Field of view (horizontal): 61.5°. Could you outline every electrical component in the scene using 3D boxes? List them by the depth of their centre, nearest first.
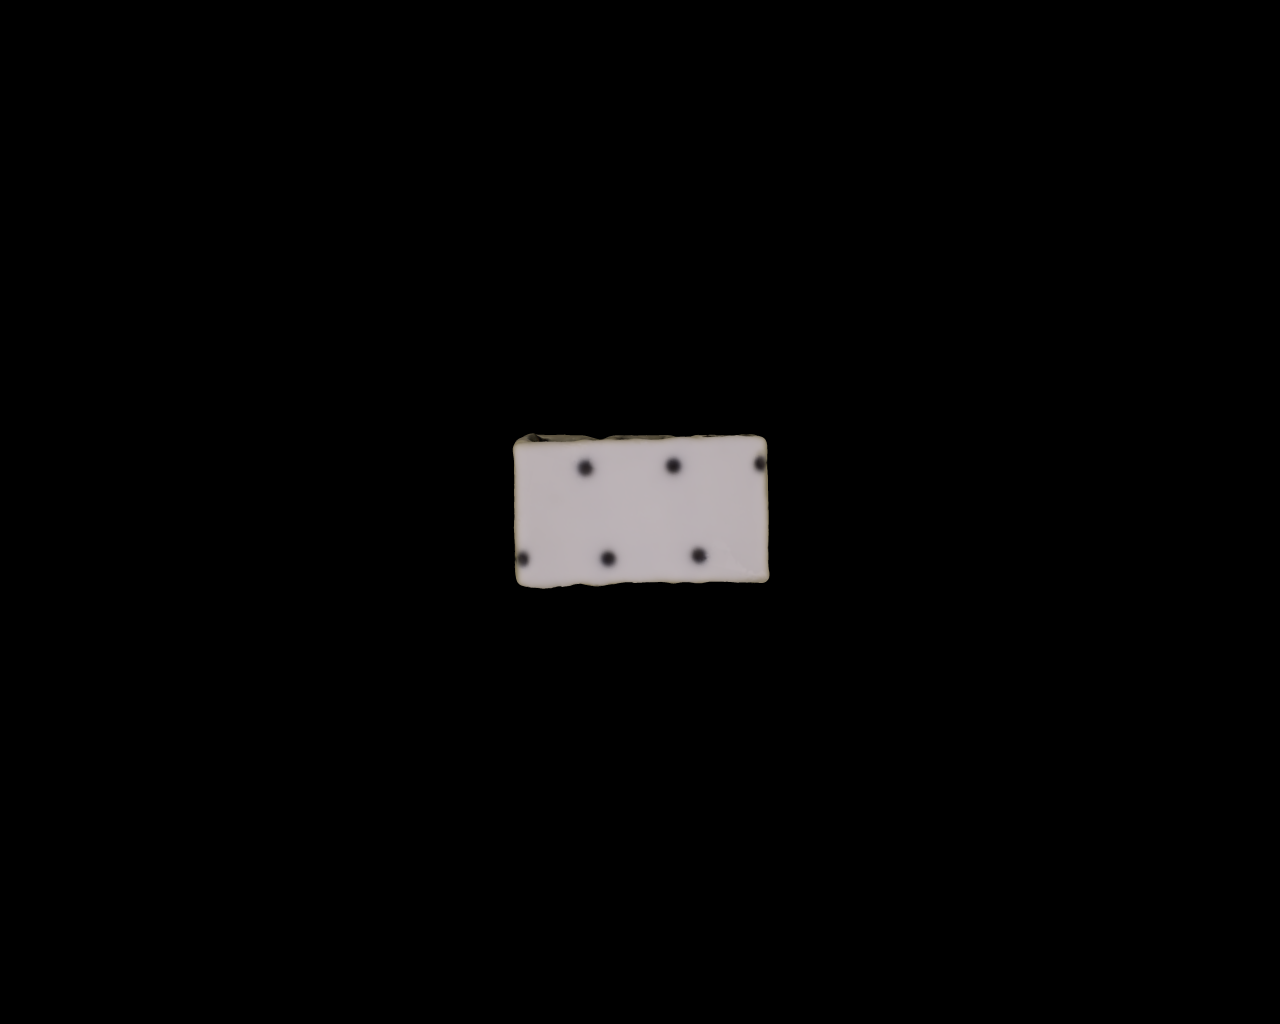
[{"bbox_3d":[0.001,-0.003,0.650,0.150,0.089,0.062,0,4,0],"label":"electrical component"}]
